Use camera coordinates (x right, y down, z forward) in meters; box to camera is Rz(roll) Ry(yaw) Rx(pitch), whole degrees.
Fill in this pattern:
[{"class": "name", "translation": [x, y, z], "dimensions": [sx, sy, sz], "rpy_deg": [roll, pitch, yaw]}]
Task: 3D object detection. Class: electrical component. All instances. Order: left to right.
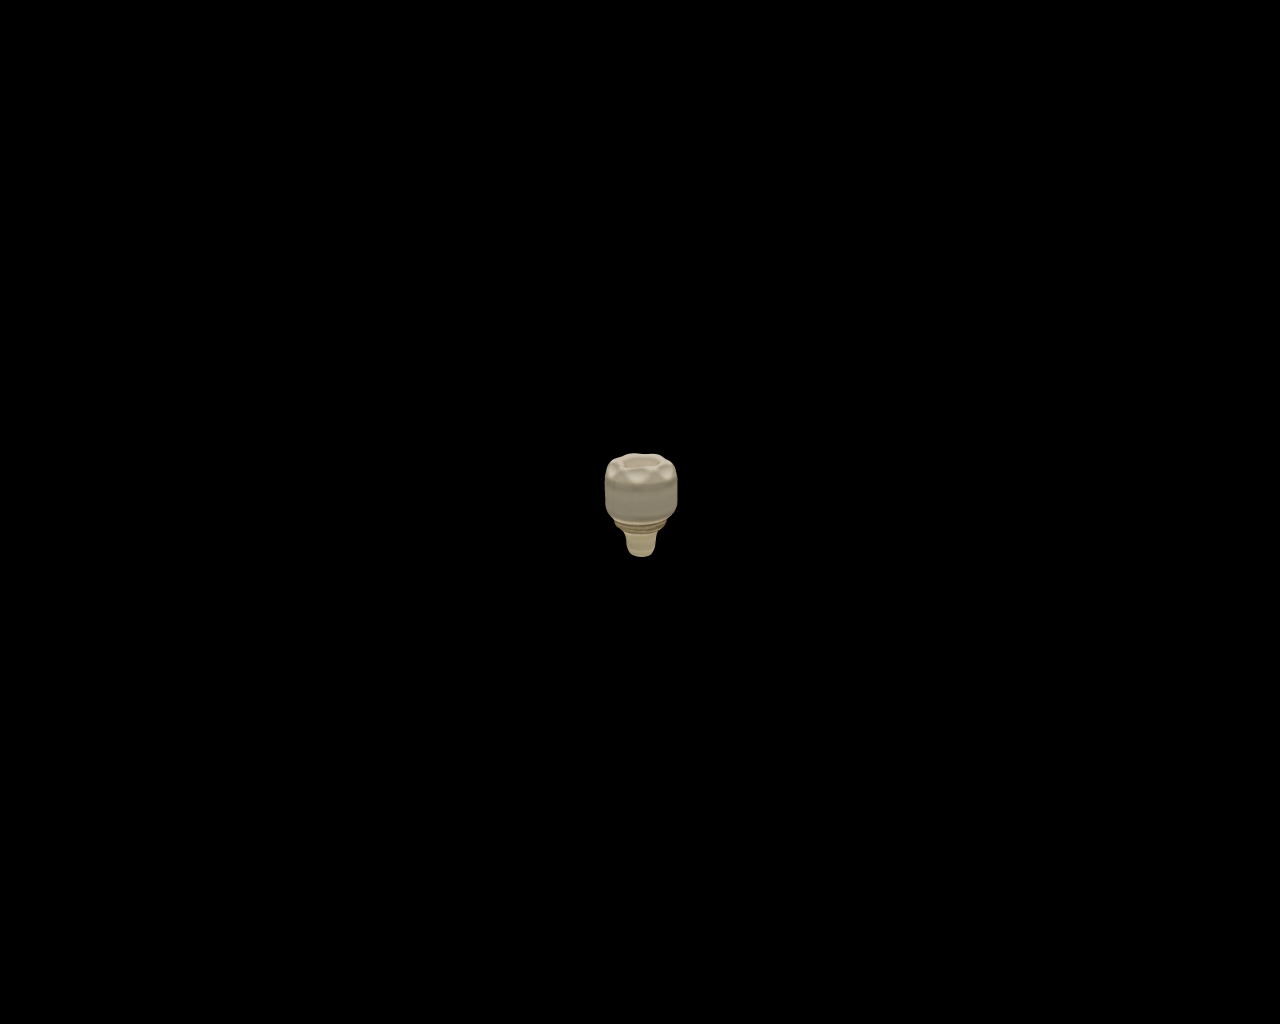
[{"class": "electrical component", "translation": [0.001, -0.003, 0.650], "dimensions": [0.043, 0.062, 0.043], "rpy_deg": [0, 19, 0]}]
